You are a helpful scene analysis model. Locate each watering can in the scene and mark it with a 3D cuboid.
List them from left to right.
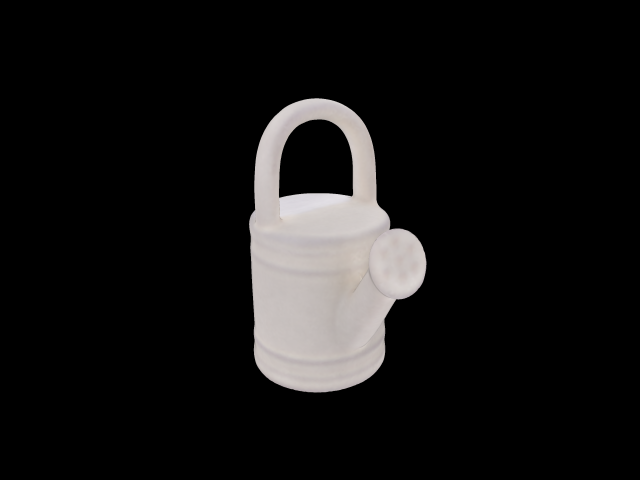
[{"bbox_3d":[0.006,0.001,0.401,0.172,0.194,0.101,15,27,33],"label":"watering can"}]
